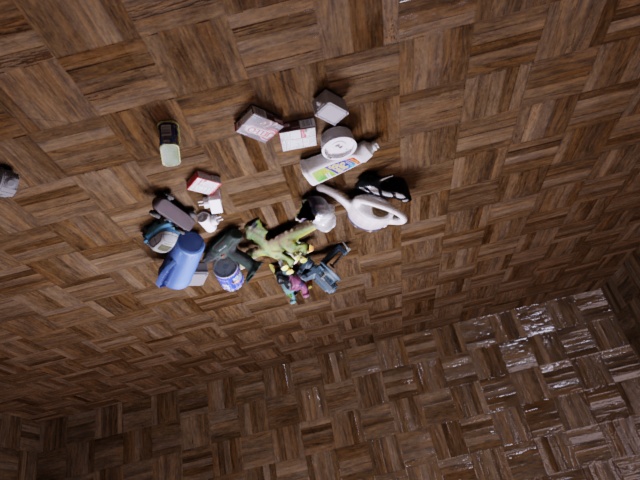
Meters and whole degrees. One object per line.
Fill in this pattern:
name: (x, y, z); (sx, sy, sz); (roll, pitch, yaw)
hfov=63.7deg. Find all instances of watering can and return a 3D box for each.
watering can: (0.145, -0.119, 1.881); (0.347, 0.105, 0.221); (19, 165, -1)

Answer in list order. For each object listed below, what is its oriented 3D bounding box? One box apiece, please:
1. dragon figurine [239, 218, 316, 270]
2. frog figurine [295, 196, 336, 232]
dragon figurine: (-0.173, -0.008, 1.978); (0.241, 0.125, 0.404); (23, 127, -34)
frog figurine: (0.006, -0.094, 1.862); (0.159, 0.124, 0.136); (11, 156, -41)
